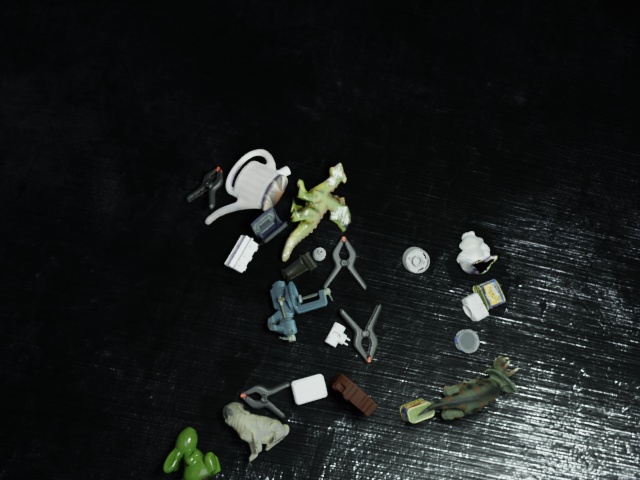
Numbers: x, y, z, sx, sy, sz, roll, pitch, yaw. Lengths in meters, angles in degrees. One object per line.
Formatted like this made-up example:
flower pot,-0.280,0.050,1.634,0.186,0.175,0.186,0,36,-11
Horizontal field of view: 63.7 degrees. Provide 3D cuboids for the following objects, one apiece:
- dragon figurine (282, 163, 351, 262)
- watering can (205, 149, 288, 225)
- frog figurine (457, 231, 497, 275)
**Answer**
dragon figurine,0.006,-0.097,1.937,0.242,0.122,0.413,14,83,-14
watering can,-0.261,-0.171,1.899,0.226,0.102,0.350,26,81,20
frog figurine,0.589,0.051,1.996,0.138,0.120,0.163,-26,46,-5
